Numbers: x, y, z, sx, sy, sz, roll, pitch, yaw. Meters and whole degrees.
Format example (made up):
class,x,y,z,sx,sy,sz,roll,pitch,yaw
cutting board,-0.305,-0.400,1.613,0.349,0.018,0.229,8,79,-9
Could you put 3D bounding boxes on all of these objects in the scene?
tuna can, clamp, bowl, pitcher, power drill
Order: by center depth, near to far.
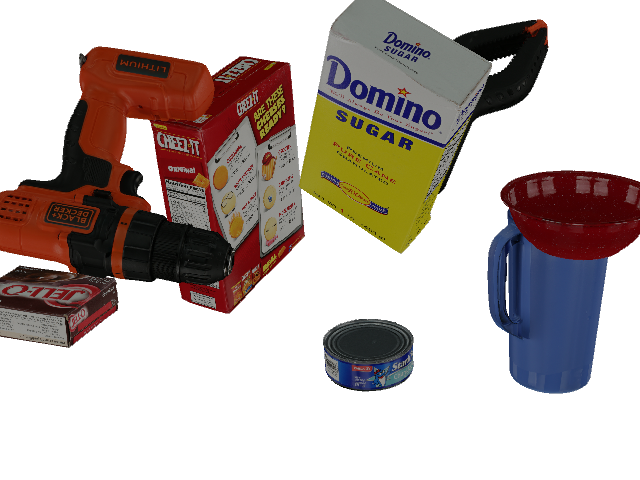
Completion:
class,x,y,z,sx,sy,sz,roll,pitch,yaw
power drill,-0.139,-0.056,0.806,0.184,0.187,0.057,11,-34,4
clamp,0.126,-0.129,0.954,0.210,0.165,0.036,-28,-38,-9
tuna can,0.046,0.108,1.014,0.086,0.034,0.086,-3,23,1
bowl,0.267,-0.022,1.104,0.162,0.055,0.162,-2,23,0
pitcher,0.298,0.075,1.395,0.149,0.243,0.144,5,21,14

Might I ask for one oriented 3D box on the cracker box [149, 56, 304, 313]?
class,x,y,z,sx,sy,sz,roll,pitch,yaw
cracker box,-0.090,-0.059,1.101,0.072,0.214,0.164,13,36,27

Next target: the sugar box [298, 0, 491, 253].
class,x,y,z,sx,sy,sz,roll,pitch,yaw
sugar box,0.041,-0.070,0.689,0.093,0.048,0.176,33,-26,12

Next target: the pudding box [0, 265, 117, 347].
class,x,y,z,sx,sy,sz,roll,pitch,yaw
pudding box,-0.262,0.061,1.008,0.114,0.039,0.090,4,20,19
